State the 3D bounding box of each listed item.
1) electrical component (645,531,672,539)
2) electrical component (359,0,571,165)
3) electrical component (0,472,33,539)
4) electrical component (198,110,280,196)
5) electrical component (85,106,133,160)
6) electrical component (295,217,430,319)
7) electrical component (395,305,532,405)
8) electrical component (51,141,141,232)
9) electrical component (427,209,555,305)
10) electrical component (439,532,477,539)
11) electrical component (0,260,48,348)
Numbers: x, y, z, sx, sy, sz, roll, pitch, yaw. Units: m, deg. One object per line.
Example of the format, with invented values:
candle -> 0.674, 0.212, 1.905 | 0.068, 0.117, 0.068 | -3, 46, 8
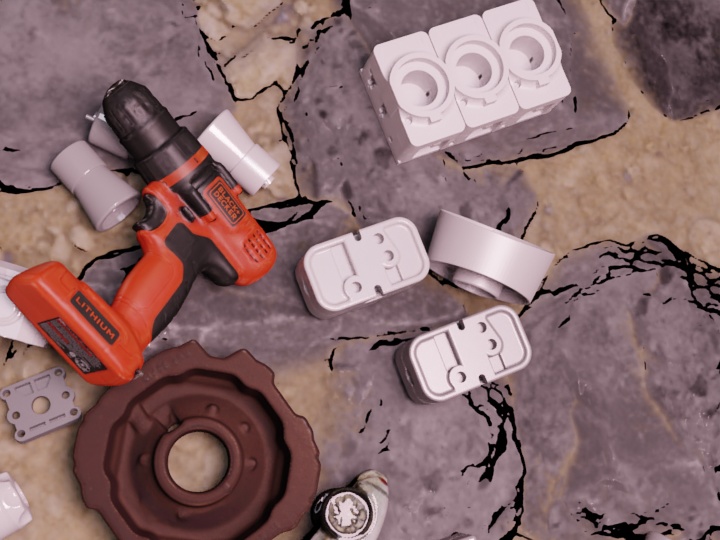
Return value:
electrical component -> 0.238, 0.246, 0.866 | 0.045, 0.045, 0.055 | 38, 75, -3
electrical component -> 0.089, -0.159, 0.902 | 0.150, 0.062, 0.089 | -20, 84, -15
electrical component -> -0.271, 0.177, 0.771 | 0.062, 0.043, 0.043 | -29, 87, -14
electrical component -> -0.097, -0.091, 0.861 | 0.065, 0.044, 0.044 | 42, 74, -7
electrical component -> -0.176, -0.105, 0.846 | 0.078, 0.040, 0.040 | 25, 75, -6
electrical component -> 0.000, 0.000, 0.854 | 0.095, 0.059, 0.053 | -20, 84, -15
electrical component -> 0.080, 0.069, 0.858 | 0.095, 0.059, 0.053 | -20, 84, -15
electrical component -> -0.207, -0.068, 0.833 | 0.044, 0.044, 0.065 | -41, 85, -16
electrical component -> 0.103, -0.013, 0.861 | 0.099, 0.099, 0.064 | 23, 82, -7
electrical component -> 0.076, 0.240, 0.816 | 0.047, 0.077, 0.065 | -15, 83, -13
electrical component -> -0.255, 0.023, 0.786 | 0.080, 0.080, 0.051 | 18, 82, -8
